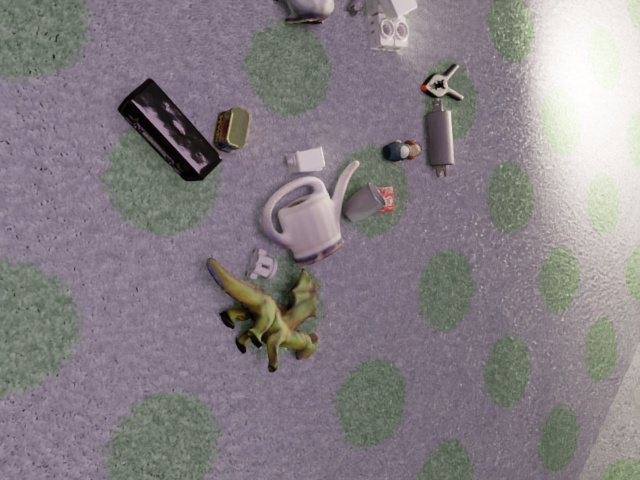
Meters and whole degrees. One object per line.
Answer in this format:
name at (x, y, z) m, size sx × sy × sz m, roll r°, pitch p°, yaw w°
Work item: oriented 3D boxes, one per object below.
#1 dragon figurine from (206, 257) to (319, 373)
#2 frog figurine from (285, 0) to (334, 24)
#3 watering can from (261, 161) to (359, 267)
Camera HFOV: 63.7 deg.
dragon figurine at (-0.109, 0.162, 1.287) m, size 0.246 × 0.122 × 0.403 m, roll -37°, pitch 120°, yaw -34°
frog figurine at (-0.032, -0.650, 1.342) m, size 0.138 × 0.124 × 0.157 m, roll -8°, pitch 107°, yaw -13°
watering can at (0.004, -0.069, 1.368) m, size 0.352 × 0.104 × 0.222 m, roll -28°, pitch 106°, yaw -31°
